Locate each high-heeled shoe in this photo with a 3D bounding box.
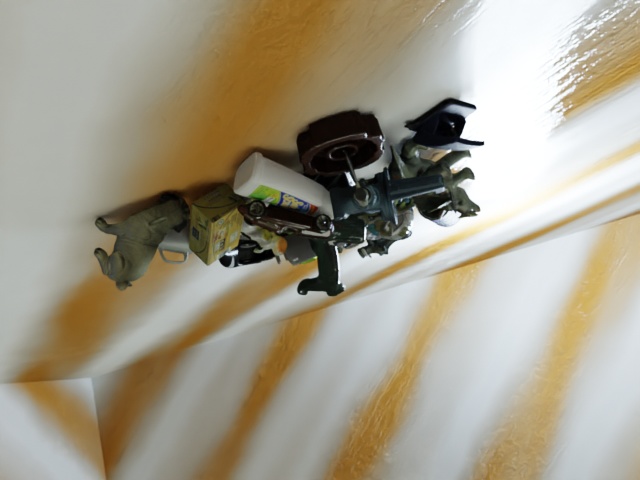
[{"bbox_3d":[-0.185,0.035,1.506,0.145,0.086,0.249,1,-174,11],"label":"high-heeled shoe"}]

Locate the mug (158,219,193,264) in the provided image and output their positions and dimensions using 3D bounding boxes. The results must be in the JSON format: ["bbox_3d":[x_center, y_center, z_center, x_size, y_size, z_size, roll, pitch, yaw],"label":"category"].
[{"bbox_3d":[-0.346,0.000,1.233,0.107,0.109,0.081,6,166,-26],"label":"mug"}]

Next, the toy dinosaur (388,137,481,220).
[{"bbox_3d":[0.234,-0.144,1.252,0.404,0.131,0.192,9,144,-40],"label":"toy dinosaur"}]

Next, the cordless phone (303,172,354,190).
[{"bbox_3d":[-0.011,-0.109,1.219,0.184,0.089,0.146,-9,158,14],"label":"cordless phone"}]

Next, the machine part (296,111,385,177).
[{"bbox_3d":[0.039,-0.183,1.038,0.179,0.056,0.179,-13,164,-4],"label":"machine part"}]

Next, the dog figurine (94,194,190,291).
[{"bbox_3d":[-0.355,0.005,1.115,0.191,0.172,0.121,-13,177,20],"label":"dog figurine"}]

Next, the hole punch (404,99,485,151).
[{"bbox_3d":[0.258,-0.214,1.088,0.142,0.092,0.116,-7,167,-42],"label":"hole punch"}]

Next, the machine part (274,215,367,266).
[{"bbox_3d":[-0.003,-0.004,1.291,0.243,0.079,0.079,-23,164,17],"label":"machine part"}]

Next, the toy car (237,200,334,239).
[{"bbox_3d":[-0.070,-0.036,1.105,0.202,0.053,0.089,11,171,-13],"label":"toy car"}]

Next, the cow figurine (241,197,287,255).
[{"bbox_3d":[-0.151,-0.025,1.247,0.098,0.167,0.068,-13,-147,38],"label":"cow figurine"}]

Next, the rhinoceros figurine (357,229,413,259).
[{"bbox_3d":[0.207,-0.006,1.746,0.190,0.112,0.073,-27,165,11],"label":"rhinoceros figurine"}]

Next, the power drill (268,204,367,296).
[{"bbox_3d":[-0.014,0.020,1.225,0.232,0.207,0.086,4,-165,4],"label":"power drill"}]

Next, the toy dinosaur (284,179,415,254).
[{"bbox_3d":[0.055,-0.062,1.377,0.472,0.105,0.198,-17,149,-9],"label":"toy dinosaur"}]

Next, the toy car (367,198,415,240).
[{"bbox_3d":[0.212,-0.054,1.527,0.161,0.103,0.109,-38,151,18],"label":"toy car"}]

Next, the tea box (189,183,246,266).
[{"bbox_3d":[-0.225,-0.031,1.164,0.098,0.068,0.169,-38,162,-35],"label":"tea box"}]

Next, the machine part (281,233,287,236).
[{"bbox_3d":[-0.117,-0.009,1.499,0.084,0.039,0.139,21,180,13],"label":"machine part"}]

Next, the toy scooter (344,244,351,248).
[{"bbox_3d":[0.050,-0.012,1.567,0.184,0.075,0.135,7,121,-45],"label":"toy scooter"}]

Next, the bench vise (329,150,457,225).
[{"bbox_3d":[0.145,-0.096,1.069,0.241,0.129,0.223,-10,167,10],"label":"bench vise"}]
